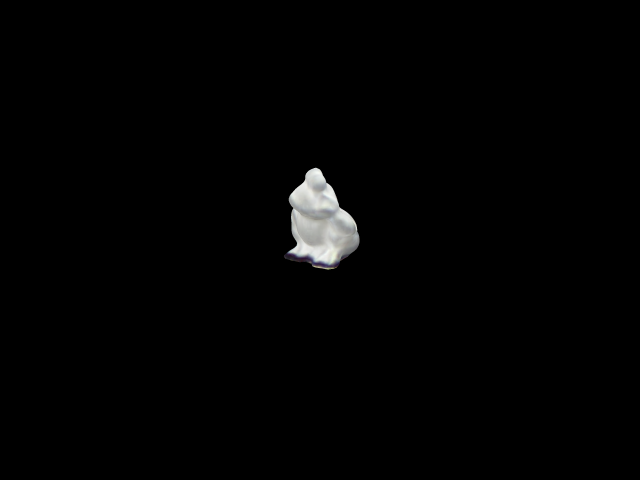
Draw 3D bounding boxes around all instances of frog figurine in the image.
[{"bbox_3d":[0.003,-0.043,0.850,0.123,0.157,0.138,-8,17,-26],"label":"frog figurine"}]
